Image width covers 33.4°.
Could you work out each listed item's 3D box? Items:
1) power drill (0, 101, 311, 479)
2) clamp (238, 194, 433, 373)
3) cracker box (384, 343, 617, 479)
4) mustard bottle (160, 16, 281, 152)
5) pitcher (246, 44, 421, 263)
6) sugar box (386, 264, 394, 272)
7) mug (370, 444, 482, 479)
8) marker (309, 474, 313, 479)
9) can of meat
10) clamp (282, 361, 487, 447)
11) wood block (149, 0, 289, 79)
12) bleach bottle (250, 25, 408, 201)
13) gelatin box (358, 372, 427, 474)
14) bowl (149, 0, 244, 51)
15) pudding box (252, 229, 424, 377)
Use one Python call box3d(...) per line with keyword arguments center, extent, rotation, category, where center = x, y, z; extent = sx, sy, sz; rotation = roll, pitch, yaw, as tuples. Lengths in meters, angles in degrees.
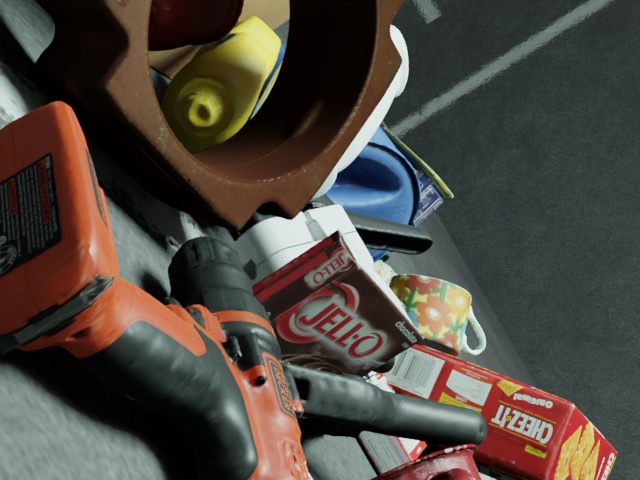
box3d(center=(-0.073, 0.027, 0.471), extent=(0.187, 0.057, 0.184), rotation=(49, 13, -43), category="power drill")
box3d(center=(-0.005, 0.001, 0.820), extent=(0.210, 0.036, 0.164), rotation=(32, 39, -15), category="clamp")
box3d(center=(0.153, 0.166, 0.921), extent=(0.164, 0.072, 0.213), rotation=(19, -12, 29), category="cracker box")
box3d(center=(-0.076, -0.111, 0.783), extent=(0.058, 0.096, 0.191), rotation=(44, 14, -12), category="mustard bottle")
box3d(center=(-0.015, -0.092, 0.983), extent=(0.243, 0.145, 0.149), rotation=(-116, -169, -53), category="pitcher")
box3d(center=(0.103, 0.113, 1.135), extent=(0.093, 0.048, 0.176), rotation=(48, 15, -47), category="sugar box")
box3d(center=(0.068, 0.168, 0.604), extent=(0.081, 0.093, 0.117), rotation=(67, -29, 21), category="mug")
box3d(center=(-0.001, 0.148, 0.568), extent=(0.121, 0.020, 0.020), rotation=(58, 9, 2), category="marker")
box3d(center=(0.066, -0.049, 1.048), extent=(0.057, 0.084, 0.102), rotation=(44, 3, -47), category="can of meat")
box3d(center=(0.023, 0.098, 0.620), extent=(0.171, 0.120, 0.039), rotation=(29, 61, -63), category="clamp")
box3d(center=(-0.063, -0.227, 0.889), extent=(0.090, 0.206, 0.090), rotation=(60, 10, 11), category="wood block")
box3d(center=(0.002, -0.092, 0.806), extent=(0.250, 0.103, 0.068), rotation=(-70, 155, -58), category="bleach bottle")
box3d(center=(0.042, 0.132, 0.812), extent=(0.089, 0.030, 0.073), rotation=(58, 11, 8), category="gelatin box")
box3d(center=(-0.131, -0.181, 0.705), extent=(0.162, 0.162, 0.055), rotation=(53, 55, -26), category="bowl")
box3d(center=(0.004, 0.053, 0.684), extent=(0.113, 0.090, 0.039), rotation=(46, 14, -53), category="pudding box")
